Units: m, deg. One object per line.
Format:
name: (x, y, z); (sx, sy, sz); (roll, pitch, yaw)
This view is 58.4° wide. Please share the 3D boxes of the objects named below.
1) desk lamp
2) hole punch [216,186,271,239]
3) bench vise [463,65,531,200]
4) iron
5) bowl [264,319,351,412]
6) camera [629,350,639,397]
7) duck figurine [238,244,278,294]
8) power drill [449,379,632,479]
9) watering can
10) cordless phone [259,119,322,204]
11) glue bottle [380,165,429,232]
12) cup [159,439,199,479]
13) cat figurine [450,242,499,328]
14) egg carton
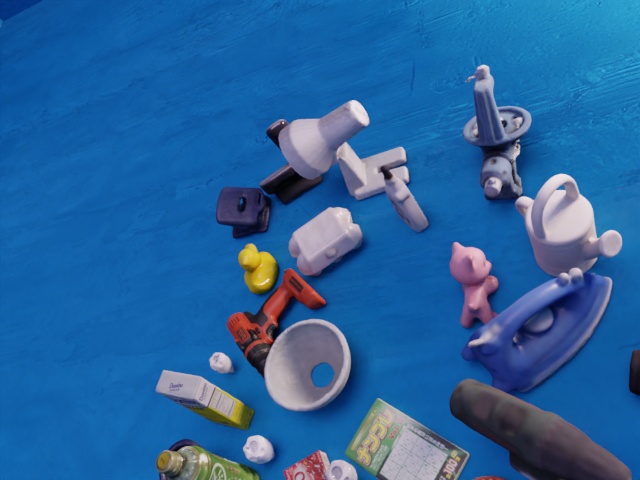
desk lamp: (0.049, -0.182, 1.166); (0.203, 0.214, 0.118); (-18, 53, 19)
hole punch: (-0.173, -0.072, 1.305); (0.101, 0.091, 0.108); (-13, 54, 23)
bench vise: (0.316, -0.186, 1.009); (0.121, 0.220, 0.207); (-19, 52, 18)
iron: (0.328, 0.112, 0.857); (0.258, 0.142, 0.118); (-40, 49, 1)
bowl: (-0.011, 0.231, 1.020); (0.167, 0.075, 0.167); (-15, 54, 21)
camera: (0.487, 0.166, 0.755); (0.136, 0.101, 0.143); (4, 62, 32)
duck figurine: (-0.139, 0.056, 1.203); (0.077, 0.086, 0.104); (-19, 52, 19)
power drill: (0.284, 0.265, 0.736); (0.228, 0.209, 0.076); (23, 73, 39)
watering can: (0.377, -0.026, 0.884); (0.172, 0.195, 0.101); (12, 67, 35)
cordless phone: (-0.089, -0.180, 1.265); (0.147, 0.186, 0.094); (-35, 49, 5)
glue bottle: (0.149, -0.084, 1.070); (0.037, 0.174, 0.078); (-40, 48, 2)
cup: (-0.223, 0.420, 1.005); (0.091, 0.095, 0.118); (0, 60, 30)
cat figurine: (0.251, 0.069, 0.946); (0.067, 0.118, 0.128); (-9, 56, 25)
egg carton: (0.011, 0.004, 1.161); (0.150, 0.070, 0.107); (-36, 49, 5)
